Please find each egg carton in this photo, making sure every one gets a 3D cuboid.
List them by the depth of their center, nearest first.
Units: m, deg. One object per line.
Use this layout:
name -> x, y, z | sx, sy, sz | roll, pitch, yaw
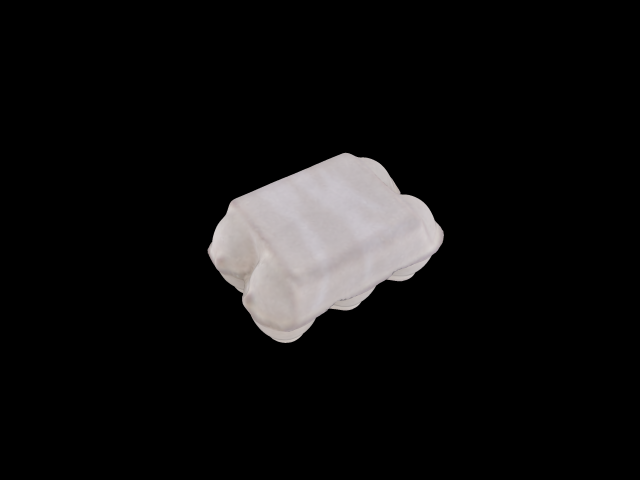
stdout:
egg carton -> 0.004, 0.001, 0.400 | 0.150, 0.069, 0.107 | -27, 53, -22
